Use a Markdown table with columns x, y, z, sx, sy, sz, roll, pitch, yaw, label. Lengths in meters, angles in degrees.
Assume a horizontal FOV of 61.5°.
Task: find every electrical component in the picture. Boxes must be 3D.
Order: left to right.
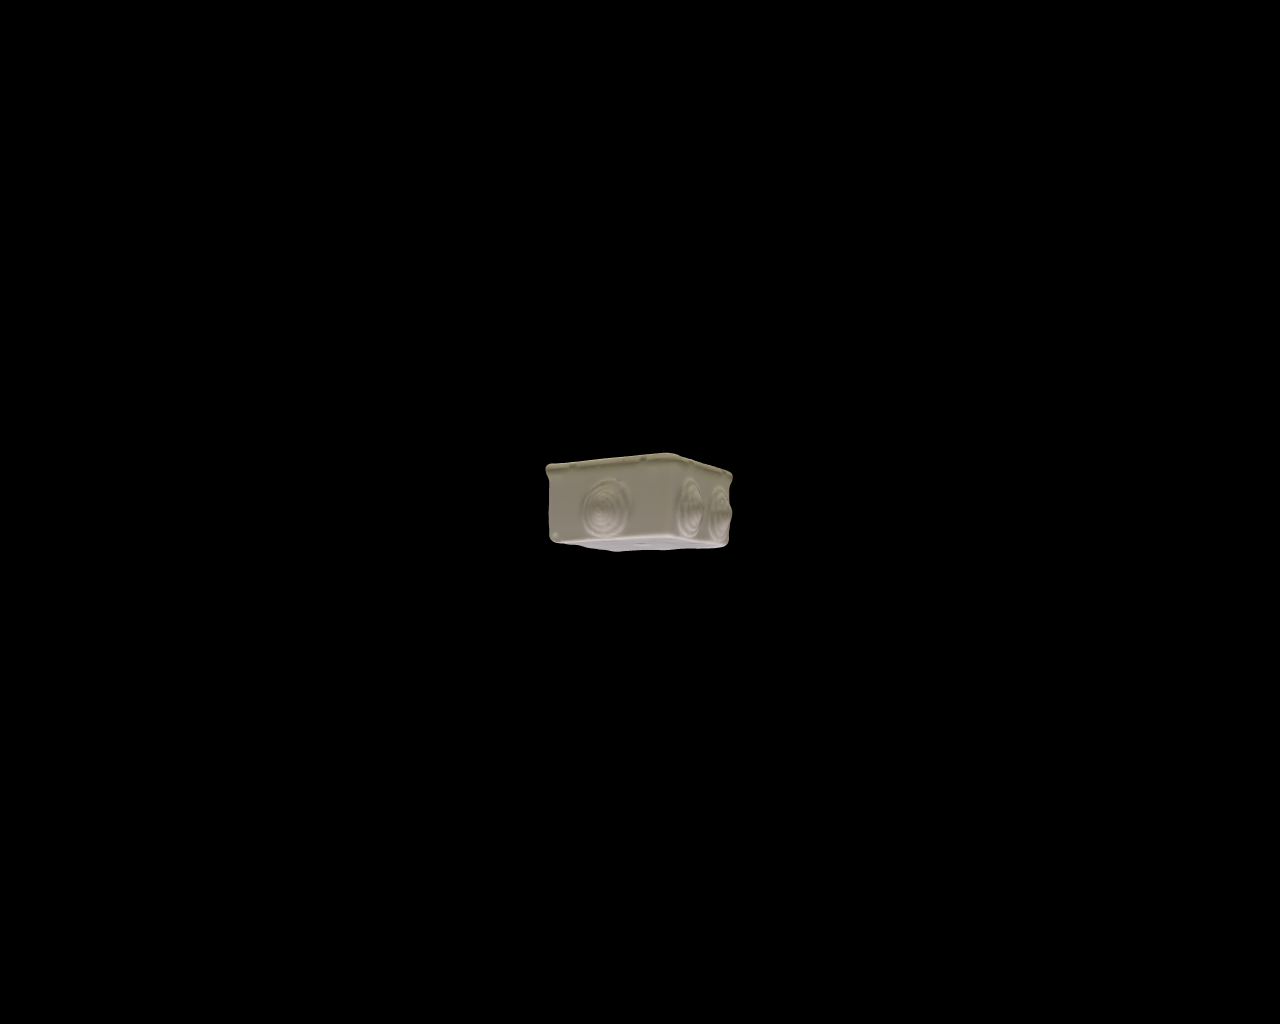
| x | y | z | sx | sy | sz | roll | pitch | yaw | label |
| --- | --- | --- | --- | --- | --- | --- | --- | --- | --- |
| 0.001 | -0.003 | 0.650 | 0.100 | 0.048 | 0.100 | -4 | -8 | 28 | electrical component |
